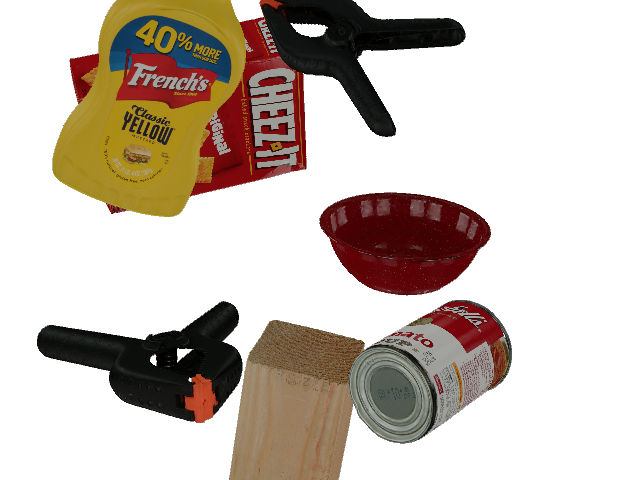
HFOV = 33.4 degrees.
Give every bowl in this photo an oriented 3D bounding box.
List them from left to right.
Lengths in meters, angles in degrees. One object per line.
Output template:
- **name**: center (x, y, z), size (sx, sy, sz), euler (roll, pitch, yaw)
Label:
- **bowl**: center (0.079, 0.008, 1.015), size (0.162, 0.055, 0.162), euler (2, 23, -1)

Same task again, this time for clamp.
- **clamp**: center (-0.106, 0.085, 0.796), size (0.164, 0.036, 0.210), euler (-10, 14, -27)
- **clamp**: center (0.030, -0.167, 0.880), size (0.172, 0.120, 0.039), euler (38, -23, 22)

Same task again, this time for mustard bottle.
- **mustard bottle**: center (-0.103, -0.113, 0.709), size (0.096, 0.192, 0.058), euler (19, 23, -18)

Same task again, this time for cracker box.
- **cracker box**: center (-0.124, -0.121, 1.056), size (0.213, 0.072, 0.164), euler (-13, -38, -9)

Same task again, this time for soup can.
- **soup can**: center (0.074, 0.086, 0.712), size (0.069, 0.068, 0.102), euler (0, 14, 39)

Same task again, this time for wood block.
- **wood block**: center (-0.027, 0.188, 0.959), size (0.090, 0.206, 0.090), euler (13, 22, 8)
